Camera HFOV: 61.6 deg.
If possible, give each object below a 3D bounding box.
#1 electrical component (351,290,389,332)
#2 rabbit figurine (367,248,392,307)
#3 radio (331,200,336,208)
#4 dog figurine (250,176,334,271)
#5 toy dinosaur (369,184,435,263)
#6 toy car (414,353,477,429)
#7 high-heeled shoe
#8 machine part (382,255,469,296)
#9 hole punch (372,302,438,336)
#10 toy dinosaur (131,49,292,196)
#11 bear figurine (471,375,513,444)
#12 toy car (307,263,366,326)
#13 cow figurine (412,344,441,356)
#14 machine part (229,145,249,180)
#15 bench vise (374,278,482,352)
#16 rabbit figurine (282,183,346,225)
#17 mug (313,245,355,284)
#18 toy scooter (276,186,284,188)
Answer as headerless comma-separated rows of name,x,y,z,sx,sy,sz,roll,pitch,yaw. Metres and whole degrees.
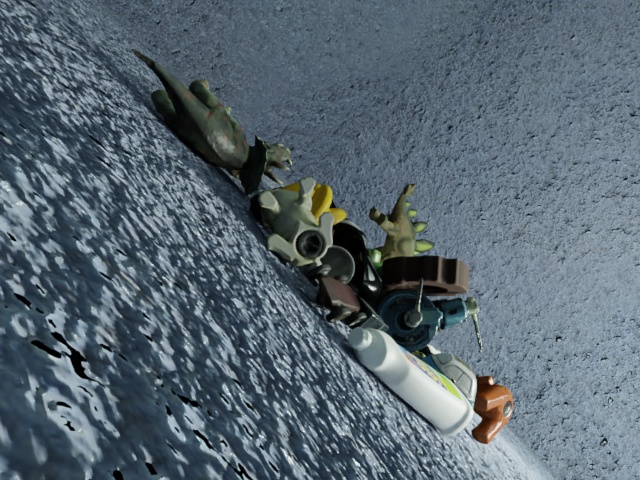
electrical component,0.086,0.152,0.973,0.074,0.048,0.119,42,4,-43
rabbit figurine,0.130,0.094,1.250,0.121,0.159,0.170,45,-14,-4
radio,0.023,-0.040,1.448,0.230,0.073,0.130,-110,179,-59
dog figurine,-0.055,-0.021,0.970,0.190,0.121,0.172,161,-81,-76
toy dinosaur,0.212,0.051,1.522,0.198,0.470,0.105,2,31,-18
toy car,0.248,0.275,1.048,0.161,0.103,0.109,48,3,-1
high-heeled shoe,0.055,0.023,1.109,0.249,0.086,0.145,57,12,27
machine part,0.213,0.076,1.078,0.179,0.180,0.056,38,53,-64
hole punch,0.184,0.180,1.181,0.115,0.142,0.092,58,2,-29
toy dinosaur,-0.205,-0.206,1.061,0.192,0.131,0.404,48,10,27
bear figurine,0.326,0.349,1.212,0.132,0.120,0.196,-17,22,-40
toy car,0.025,0.094,0.871,0.089,0.053,0.202,67,10,14
cow figurine,0.235,0.268,1.273,0.098,0.068,0.167,39,6,-21
machine part,-0.211,-0.217,1.312,0.079,0.079,0.243,42,5,-47
bench vise,0.203,0.149,1.026,0.240,0.224,0.129,55,35,-76
rabbit figurine,-0.030,-0.037,1.090,0.121,0.162,0.173,58,15,-29
mug,0.007,0.051,1.025,0.110,0.080,0.107,14,-6,0
toy scooter,-0.089,-0.096,1.416,0.135,0.075,0.184,48,1,11
